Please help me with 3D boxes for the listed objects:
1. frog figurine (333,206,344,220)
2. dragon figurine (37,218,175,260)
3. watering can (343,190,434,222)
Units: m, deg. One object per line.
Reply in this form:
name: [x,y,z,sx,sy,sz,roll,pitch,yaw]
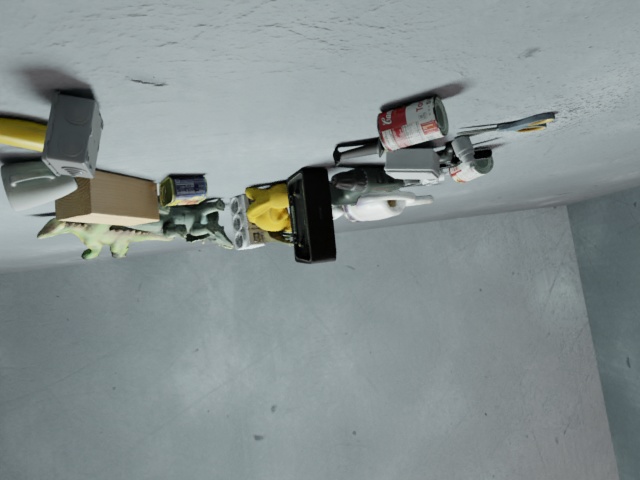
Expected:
frog figurine: [0.005,-0.076,1.510,0.137,0.160,0.122,-9,175,11]
dragon figurine: [-0.595,-0.031,1.498,0.412,0.123,0.239,-6,167,-35]
watering can: [0.215,-0.120,1.671,0.223,0.104,0.348,-10,175,36]
